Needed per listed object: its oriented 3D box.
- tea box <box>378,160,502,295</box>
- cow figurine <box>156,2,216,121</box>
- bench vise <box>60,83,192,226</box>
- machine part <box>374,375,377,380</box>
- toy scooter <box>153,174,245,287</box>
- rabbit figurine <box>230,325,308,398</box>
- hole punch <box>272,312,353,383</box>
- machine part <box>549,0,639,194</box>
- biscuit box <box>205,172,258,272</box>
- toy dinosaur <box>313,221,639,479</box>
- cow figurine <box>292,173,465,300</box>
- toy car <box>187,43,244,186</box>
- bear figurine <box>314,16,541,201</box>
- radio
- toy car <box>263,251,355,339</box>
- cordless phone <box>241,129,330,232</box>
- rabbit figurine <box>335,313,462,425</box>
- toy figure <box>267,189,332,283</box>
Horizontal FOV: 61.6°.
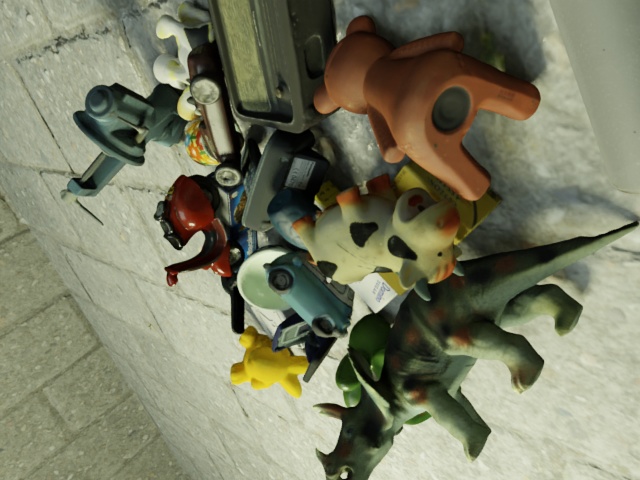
[{"bbox_3d":[0.112,-0.019,0.614,0.098,0.068,0.169,46,146,11],"label":"tea box"},{"bbox_3d":[-0.164,-0.233,0.752,0.098,0.068,0.167,29,142,22],"label":"cow figurine"},{"bbox_3d":[-0.316,-0.149,0.852,0.129,0.240,0.223,43,-171,2],"label":"bench vise"},{"bbox_3d":[0.088,0.206,0.894,0.084,0.039,0.138,30,141,16],"label":"machine part"},{"bbox_3d":[-0.202,-0.004,0.839,0.075,0.135,0.183,6,126,49],"label":"toy scooter"},{"bbox_3d":[-0.101,0.253,1.066,0.162,0.122,0.173,26,165,1],"label":"rabbit figurine"},{"bbox_3d":[-0.015,0.157,0.896,0.092,0.116,0.142,35,146,14],"label":"hole punch"},{"bbox_3d":[0.220,-0.122,0.372,0.079,0.079,0.243,-5,117,53],"label":"machine part"},{"bbox_3d":[-0.149,-0.035,0.927,0.059,0.063,0.202,35,144,24],"label":"biscuit box"},{"bbox_3d":[0.138,0.108,0.587,0.192,0.131,0.404,35,108,21],"label":"toy dinosaur"},{"bbox_3d":[0.063,0.001,0.553,0.195,0.085,0.127,-24,94,55],"label":"cow figurine"},{"bbox_3d":[-0.137,-0.160,0.713,0.201,0.053,0.089,86,177,-50],"label":"toy car"},{"bbox_3d":[0.083,-0.135,0.515,0.132,0.120,0.196,21,-166,-29],"label":"bear figurine"},{"bbox_3d":[-0.053,-0.239,0.597,0.131,0.073,0.229,25,140,36],"label":"radio"},{"bbox_3d":[-0.002,0.069,0.803,0.162,0.103,0.109,42,180,15],"label":"toy car"},{"bbox_3d":[-0.068,-0.112,0.737,0.146,0.089,0.184,-68,30,32],"label":"cordless phone"},{"bbox_3d":[0.098,0.184,0.778,0.170,0.159,0.121,41,159,44],"label":"rabbit figurine"},{"bbox_3d":[-0.001,-0.001,0.679,0.154,0.058,0.064,44,161,-31],"label":"toy figure"}]
